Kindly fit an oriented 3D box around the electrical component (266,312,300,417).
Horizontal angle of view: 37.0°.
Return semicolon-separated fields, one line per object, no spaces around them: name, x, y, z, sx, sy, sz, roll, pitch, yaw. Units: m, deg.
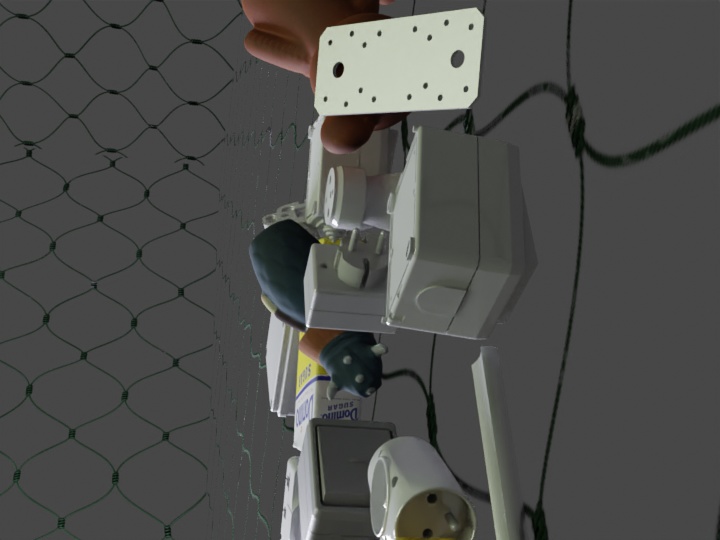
electrical component;-0.053;0.066;1.017;0.108;0.056;0.108;-105;22;-60

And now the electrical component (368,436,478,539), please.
electrical component;0.029;0.139;0.575;0.077;0.044;0.079;-132;48;-76

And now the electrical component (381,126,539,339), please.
electrical component;0.048;-0.022;0.524;0.061;0.061;0.096;109;168;-52

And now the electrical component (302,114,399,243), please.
electrical component;-0.008;-0.068;0.821;0.062;0.061;0.096;154;120;-77

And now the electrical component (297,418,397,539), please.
electrical component;-0.006;0.139;0.718;0.096;0.062;0.061;-98;16;-50

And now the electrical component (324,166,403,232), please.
electrical component;0.006;-0.049;0.759;0.045;0.055;0.045;-175;90;-79

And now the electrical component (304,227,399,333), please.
electrical component;0.000;0.000;0.737;0.076;0.066;0.047;105;165;-44

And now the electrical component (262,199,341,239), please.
electrical component;-0.043;-0.029;0.975;0.058;0.078;0.057;-116;11;-66

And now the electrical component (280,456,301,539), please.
electrical component;-0.035;0.202;0.874;0.056;0.050;0.089;-172;87;-79
